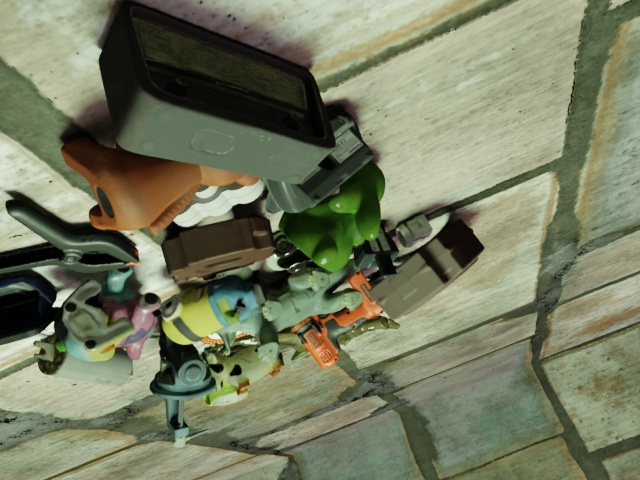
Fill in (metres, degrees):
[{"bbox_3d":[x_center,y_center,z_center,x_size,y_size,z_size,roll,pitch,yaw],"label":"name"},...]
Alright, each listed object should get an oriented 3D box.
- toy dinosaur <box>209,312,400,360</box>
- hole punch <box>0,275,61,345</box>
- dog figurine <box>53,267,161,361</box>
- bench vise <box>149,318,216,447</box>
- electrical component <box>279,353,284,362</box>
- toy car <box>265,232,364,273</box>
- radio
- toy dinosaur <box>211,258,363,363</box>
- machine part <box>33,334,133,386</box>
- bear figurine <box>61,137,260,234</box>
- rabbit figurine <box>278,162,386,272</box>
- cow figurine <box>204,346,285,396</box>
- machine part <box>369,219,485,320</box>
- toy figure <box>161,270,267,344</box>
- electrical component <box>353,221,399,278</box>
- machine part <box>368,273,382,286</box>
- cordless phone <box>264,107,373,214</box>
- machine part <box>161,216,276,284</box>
[{"bbox_3d":[-0.010,0.209,1.232,0.471,0.105,0.198,5,145,-33],"label":"toy dinosaur"},{"bbox_3d":[-0.466,0.100,0.806,0.142,0.092,0.116,-18,-172,-5],"label":"hole punch"},{"bbox_3d":[-0.343,0.148,0.891,0.191,0.108,0.219,-44,170,-38],"label":"dog figurine"},{"bbox_3d":[-0.275,0.270,1.030,0.129,0.240,0.224,-3,-170,-38],"label":"bench vise"},{"bbox_3d":[-0.146,0.323,1.407,0.102,0.045,0.078,-20,122,-3],"label":"electrical component"},{"bbox_3d":[-0.002,-0.003,0.926,0.202,0.056,0.073,-24,145,5],"label":"toy car"},{"bbox_3d":[-0.098,-0.140,0.555,0.229,0.131,0.073,7,143,-38],"label":"radio"},{"bbox_3d":[-0.056,0.112,1.023,0.405,0.131,0.192,-21,-164,-22],"label":"toy dinosaur"},{"bbox_3d":[-0.448,0.235,1.037,0.079,0.079,0.243,-27,149,13],"label":"machine part"},{"bbox_3d":[-0.178,-0.091,0.641,0.196,0.132,0.120,-35,124,-33],"label":"bear figurine"},{"bbox_3d":[0.031,-0.047,0.795,0.170,0.121,0.159,-53,-170,2],"label":"rabbit figurine"},{"bbox_3d":[-0.198,0.297,1.273,0.195,0.127,0.085,-22,155,-25],"label":"cow figurine"},{"bbox_3d":[0.209,0.060,1.046,0.201,0.087,0.201,-45,171,37],"label":"machine part"},{"bbox_3d":[-0.173,0.111,0.876,0.180,0.089,0.082,-17,180,4],"label":"toy figure"},{"bbox_3d":[0.102,0.024,0.967,0.075,0.119,0.047,-8,149,-25],"label":"electrical component"},{"bbox_3d":[0.166,0.099,1.216,0.084,0.039,0.138,-38,145,20],"label":"machine part"},{"bbox_3d":[-0.014,-0.091,0.755,0.146,0.089,0.184,-41,179,-17],"label":"cordless phone"},{"bbox_3d":[-0.151,0.016,0.816,0.179,0.056,0.179,-16,171,-3],"label":"machine part"}]
